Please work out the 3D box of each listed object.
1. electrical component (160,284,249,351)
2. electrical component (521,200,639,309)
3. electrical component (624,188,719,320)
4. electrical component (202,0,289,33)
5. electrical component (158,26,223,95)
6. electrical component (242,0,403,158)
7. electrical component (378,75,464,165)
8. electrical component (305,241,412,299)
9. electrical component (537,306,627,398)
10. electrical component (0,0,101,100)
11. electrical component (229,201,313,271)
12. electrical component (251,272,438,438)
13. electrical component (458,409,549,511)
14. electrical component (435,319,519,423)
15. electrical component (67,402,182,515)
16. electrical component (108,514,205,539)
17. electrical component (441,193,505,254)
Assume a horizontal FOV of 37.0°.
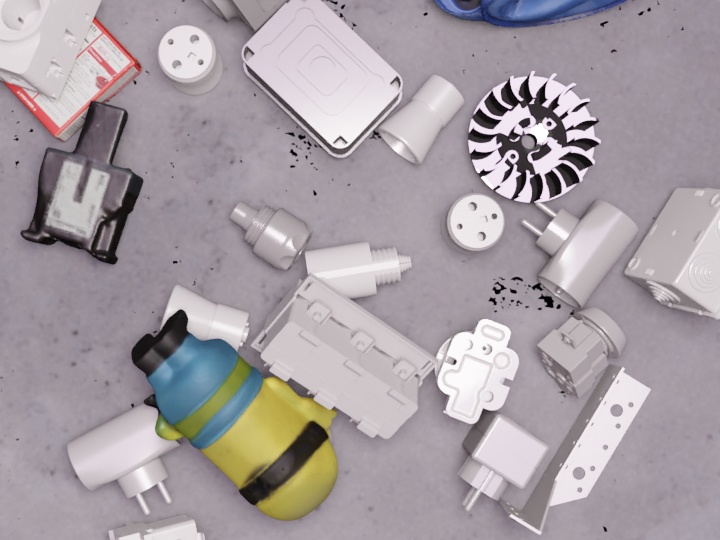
[{"bbox_3d":[-0.120,0.041,0.844,0.065,0.044,0.044,18,88,-6],"label":"electrical component"},{"bbox_3d":[0.166,-0.023,0.851,0.079,0.043,0.077,37,85,6],"label":"electrical component"},{"bbox_3d":[0.259,-0.016,0.826,0.048,0.100,0.099,33,88,-13],"label":"electrical component"},{"bbox_3d":[-0.101,-0.230,0.830,0.056,0.050,0.089,-45,60,-2],"label":"electrical component"},{"bbox_3d":[-0.133,-0.164,0.842,0.045,0.055,0.045,0,88,-1],"label":"electrical component"},{"bbox_3d":[-0.029,-0.152,0.843,0.113,0.057,0.078,44,88,0],"label":"electrical component"},{"bbox_3d":[0.051,-0.122,0.853,0.044,0.044,0.065,40,83,0],"label":"electrical component"},{"bbox_3d":[0.000,0.000,0.846,0.081,0.043,0.043,-9,89,-2],"label":"electrical component"},{"bbox_3d":[0.175,0.062,0.844,0.055,0.066,0.048,-41,51,-10],"label":"electrical component"},{"bbox_3d":[-0.289,-0.200,0.814,0.150,0.061,0.089,20,83,13],"label":"electrical component"},{"bbox_3d":[-0.072,-0.031,0.845,0.062,0.043,0.043,33,88,1],"label":"electrical component"},{"bbox_3d":[-0.013,0.070,0.815,0.121,0.063,0.078,35,115,-13],"label":"electrical component"},{"bbox_3d":[0.102,0.152,0.833,0.047,0.066,0.076,33,88,-1],"label":"electrical component"},{"bbox_3d":[0.089,0.077,0.839,0.058,0.057,0.078,21,88,-1],"label":"electrical component"},{"bbox_3d":[-0.174,0.151,0.837,0.077,0.044,0.079,-28,89,-2],"label":"electrical component"},{"bbox_3d":[-0.147,0.254,0.824,0.063,0.079,0.121,-10,89,-23],"label":"electrical component"},{"bbox_3d":[0.088,-0.036,0.843,0.045,0.055,0.045,0,88,-1],"label":"electrical component"}]
